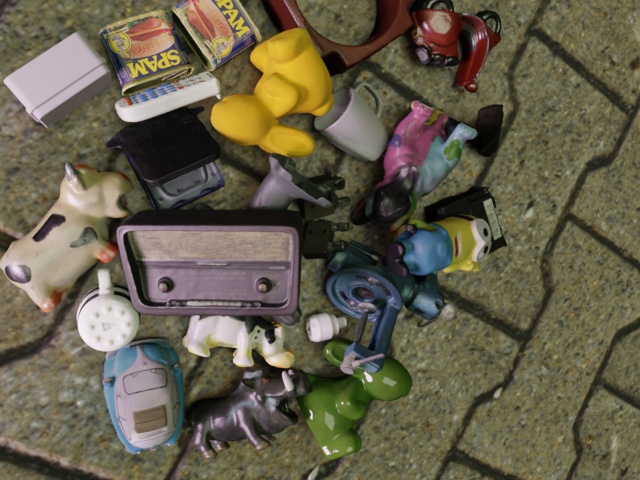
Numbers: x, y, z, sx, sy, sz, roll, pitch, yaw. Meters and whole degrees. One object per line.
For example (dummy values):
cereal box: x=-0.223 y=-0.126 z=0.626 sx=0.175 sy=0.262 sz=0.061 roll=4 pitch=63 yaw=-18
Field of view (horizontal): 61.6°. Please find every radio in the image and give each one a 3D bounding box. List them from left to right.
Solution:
radio: x=-0.137 y=0.030 z=0.707 sx=0.230 sy=0.073 sz=0.131 roll=1 pitch=112 yaw=4

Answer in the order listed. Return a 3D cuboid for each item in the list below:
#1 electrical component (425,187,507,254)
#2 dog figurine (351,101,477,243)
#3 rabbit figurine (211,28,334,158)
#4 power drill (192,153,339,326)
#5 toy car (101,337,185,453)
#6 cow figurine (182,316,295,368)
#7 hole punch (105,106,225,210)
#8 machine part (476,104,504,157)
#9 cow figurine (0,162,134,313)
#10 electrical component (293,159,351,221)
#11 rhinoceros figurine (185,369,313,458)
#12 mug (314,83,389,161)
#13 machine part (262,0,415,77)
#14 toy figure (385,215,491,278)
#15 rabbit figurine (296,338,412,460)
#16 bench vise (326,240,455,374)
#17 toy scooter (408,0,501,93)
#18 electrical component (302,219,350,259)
electrical component: x=0.239 y=-0.019 z=0.917 sx=0.134 sy=0.058 sz=0.114 roll=-21 pitch=99 yaw=-17
dog figurine: x=0.140 y=-0.103 z=0.843 sx=0.108 sy=0.191 sz=0.219 roll=31 pitch=107 yaw=3
rabbit figurine: x=-0.072 y=-0.191 z=0.763 sx=0.173 sy=0.122 sz=0.162 roll=-40 pitch=123 yaw=-19
power drill: x=-0.066 y=-0.005 z=0.771 sx=0.232 sy=0.086 sz=0.207 roll=37 pitch=113 yaw=-12
toy car: x=-0.239 y=0.222 z=0.736 sx=0.109 sy=0.103 sz=0.161 roll=-6 pitch=95 yaw=-19
cow figurine: x=-0.110 y=0.135 z=0.797 sx=0.167 sy=0.068 sz=0.098 roll=16 pitch=84 yaw=-20
hole punch: x=-0.201 y=-0.109 z=0.739 sx=0.142 sy=0.092 sz=0.116 roll=-29 pitch=64 yaw=-16
machine part: x=0.282 y=-0.185 z=0.891 sx=0.039 sy=0.139 sz=0.084 roll=16 pitch=93 yaw=19
cow figurine: x=-0.324 y=-0.016 z=0.699 sx=0.195 sy=0.086 sz=0.127 roll=-45 pitch=113 yaw=-10
electrical component: x=-0.006 y=-0.076 z=0.831 sx=0.102 sy=0.045 sz=0.078 roll=-21 pitch=129 yaw=-15
rhinoceros figurine: x=-0.100 y=0.247 z=0.785 sx=0.190 sy=0.073 sz=0.112 roll=-20 pitch=75 yaw=7
mug: x=0.060 y=-0.180 z=0.832 sx=0.107 sy=0.081 sz=0.109 roll=39 pitch=73 yaw=-33
machine part: x=0.027 y=-0.364 z=0.797 sx=0.201 sy=0.087 sz=0.201 roll=-37 pitch=107 yaw=-14
toy figure: x=0.178 y=0.004 z=0.809 sx=0.180 sy=0.089 sz=0.082 roll=-13 pitch=129 yaw=-25
rabbit figurine: x=0.053 y=0.228 z=0.839 sx=0.170 sy=0.121 sz=0.159 roll=-28 pitch=82 yaw=-2
bench vise: x=0.096 y=0.109 z=0.817 sx=0.223 sy=0.129 sz=0.241 roll=35 pitch=47 yaw=-12
toy scooter: x=0.221 y=-0.315 z=0.879 sx=0.184 sy=0.075 sz=0.135 roll=2 pitch=94 yaw=-25
electrical component: x=-0.002 y=-0.002 z=0.827 sx=0.021 sy=0.094 sz=0.063 roll=52 pitch=41 yaw=-52
